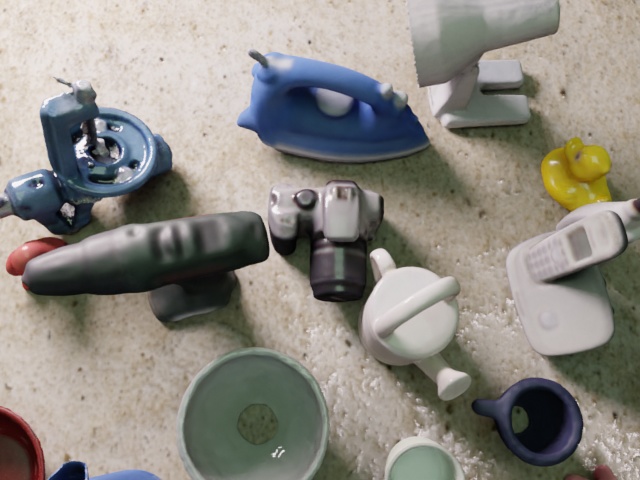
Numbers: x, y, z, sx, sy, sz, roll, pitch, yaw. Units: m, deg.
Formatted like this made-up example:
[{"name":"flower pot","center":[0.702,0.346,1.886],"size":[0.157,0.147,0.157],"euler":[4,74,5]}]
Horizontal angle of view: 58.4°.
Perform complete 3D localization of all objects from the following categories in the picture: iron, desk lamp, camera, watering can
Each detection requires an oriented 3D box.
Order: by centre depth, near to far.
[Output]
[{"name":"watering can","center":[0.106,0.087,0.628],"size":[0.172,0.194,0.101],"euler":[41,77,9]},{"name":"camera","center":[0.006,0.002,0.695],"size":[0.143,0.101,0.137],"euler":[1,74,-2]},{"name":"desk lamp","center":[0.189,-0.234,0.710],"size":[0.203,0.213,0.118],"euler":[-4,74,-3]},{"name":"iron","center":[0.026,-0.177,0.725],"size":[0.258,0.141,0.119],"euler":[11,74,1]}]

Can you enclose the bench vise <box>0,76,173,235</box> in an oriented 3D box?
[{"name":"bench vise","center":[-0.276,-0.083,0.646],"size":[0.121,0.220,0.207],"euler":[40,77,9]}]

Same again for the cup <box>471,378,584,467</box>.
[{"name":"cup","center":[0.222,0.202,0.652],"size":[0.117,0.095,0.092],"euler":[12,74,1]}]

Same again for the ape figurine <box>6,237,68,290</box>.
[{"name":"ape figurine","center":[-0.334,0.027,0.679],"size":[0.077,0.092,0.076],"euler":[36,76,8]}]

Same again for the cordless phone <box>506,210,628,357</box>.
[{"name":"cordless phone","center":[0.293,0.051,0.650],"size":[0.094,0.185,0.147],"euler":[-13,75,-5]}]

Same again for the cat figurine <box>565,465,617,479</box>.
[{"name":"cat figurine","center":[0.334,0.315,0.613],"size":[0.067,0.118,0.128],"euler":[-20,76,-7]}]

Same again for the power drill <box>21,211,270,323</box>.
[{"name":"power drill","center":[-0.166,0.034,0.624],"size":[0.229,0.208,0.075],"euler":[-16,75,-6]}]

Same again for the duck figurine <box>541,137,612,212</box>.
[{"name":"duck figurine","center":[0.344,-0.087,0.742],"size":[0.077,0.086,0.104],"euler":[-31,78,-10]}]

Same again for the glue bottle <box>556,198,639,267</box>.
[{"name":"glue bottle","center":[0.346,-0.019,0.678],"size":[0.037,0.173,0.078],"euler":[-35,78,-11]}]

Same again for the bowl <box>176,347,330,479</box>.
[{"name":"bowl","center":[-0.073,0.208,0.649],"size":[0.167,0.075,0.167],"euler":[1,74,-2]}]
